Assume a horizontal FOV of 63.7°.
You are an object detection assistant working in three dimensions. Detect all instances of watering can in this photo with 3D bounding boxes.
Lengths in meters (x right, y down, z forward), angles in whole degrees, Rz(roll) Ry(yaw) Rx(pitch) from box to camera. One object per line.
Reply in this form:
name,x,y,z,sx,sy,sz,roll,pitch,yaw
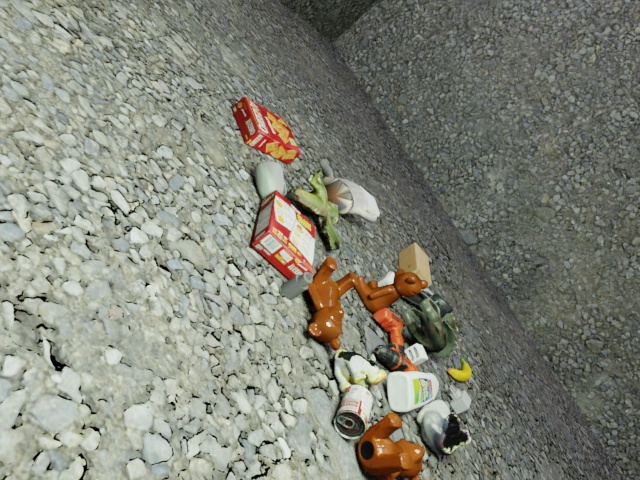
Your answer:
watering can,0.069,-0.187,1.882,0.352,0.103,0.224,47,20,21

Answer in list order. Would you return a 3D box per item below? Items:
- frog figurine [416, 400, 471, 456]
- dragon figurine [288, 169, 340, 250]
frog figurine,0.312,0.495,1.387,0.136,0.123,0.160,34,-8,-21
dragon figurine,0.005,-0.079,1.567,0.241,0.121,0.415,58,14,-8
